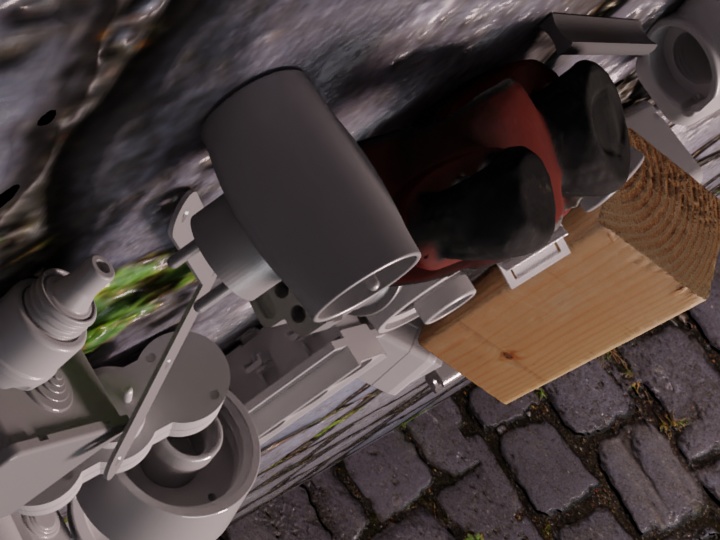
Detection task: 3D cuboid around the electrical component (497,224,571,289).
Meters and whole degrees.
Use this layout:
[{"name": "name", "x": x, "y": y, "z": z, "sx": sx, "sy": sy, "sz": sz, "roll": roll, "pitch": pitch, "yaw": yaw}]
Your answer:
[{"name": "electrical component", "x": 0.084, "y": -0.036, "z": 0.634, "sx": 0.042, "sy": 0.081, "sz": 0.064, "roll": -31, "pitch": -162, "yaw": -2}]

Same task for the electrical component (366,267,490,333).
[{"name": "electrical component", "x": 0.044, "y": 0.001, "z": 0.714, "sx": 0.108, "sy": 0.060, "sz": 0.108, "roll": -31, "pitch": 169, "yaw": -6}]

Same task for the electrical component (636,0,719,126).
[{"name": "electrical component", "x": 0.202, "y": -0.127, "z": 0.610, "sx": 0.059, "sy": 0.053, "sz": 0.095, "roll": -29, "pitch": 169, "yaw": -20}]

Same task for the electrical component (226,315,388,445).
[{"name": "electrical component", "x": -0.052, "y": 0.067, "z": 0.730, "sx": 0.121, "sy": 0.063, "sz": 0.079, "roll": -37, "pitch": 168, "yaw": 23}]

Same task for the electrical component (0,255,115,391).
[{"name": "electrical component", "x": -0.115, "y": 0.017, "z": 0.399, "sx": 0.061, "sy": 0.035, "sz": 0.035, "roll": -39, "pitch": 168, "yaw": 21}]

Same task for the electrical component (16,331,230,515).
[{"name": "electrical component", "x": -0.132, "y": 0.076, "z": 0.569, "sx": 0.138, "sy": 0.052, "sz": 0.073, "roll": -28, "pitch": 168, "yaw": -22}]

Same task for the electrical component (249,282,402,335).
[{"name": "electrical component", "x": -0.011, "y": -0.002, "z": 0.549, "sx": 0.078, "sy": 0.058, "sz": 0.057, "roll": -35, "pitch": 168, "yaw": 31}]

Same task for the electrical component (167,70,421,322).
[{"name": "electrical component", "x": -0.032, "y": -0.016, "z": 0.375, "sx": 0.079, "sy": 0.077, "sz": 0.043, "roll": -34, "pitch": 170, "yaw": 12}]

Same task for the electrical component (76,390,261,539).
[{"name": "electrical component", "x": -0.112, "y": 0.109, "z": 0.644, "sx": 0.108, "sy": 0.108, "sz": 0.060, "roll": -23, "pitch": 159, "yaw": -43}]

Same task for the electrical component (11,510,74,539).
[{"name": "electrical component", "x": -0.241, "y": 0.182, "z": 0.736, "sx": 0.080, "sy": 0.051, "sz": 0.080, "roll": -31, "pitch": 169, "yaw": -6}]

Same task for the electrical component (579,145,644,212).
[{"name": "electrical component", "x": 0.118, "y": -0.070, "z": 0.591, "sx": 0.044, "sy": 0.065, "sz": 0.044, "roll": -45, "pitch": -178, "yaw": 2}]

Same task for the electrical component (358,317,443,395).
[{"name": "electrical component", "x": 0.029, "y": 0.056, "z": 0.855, "sx": 0.096, "sy": 0.061, "sz": 0.061, "roll": -49, "pitch": -164, "yaw": 56}]

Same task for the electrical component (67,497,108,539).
[{"name": "electrical component", "x": -0.160, "y": 0.171, "z": 0.783, "sx": 0.108, "sy": 0.108, "sz": 0.060, "roll": -26, "pitch": 174, "yaw": -30}]

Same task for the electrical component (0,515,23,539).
[{"name": "electrical component", "x": -0.236, "y": 0.162, "z": 0.675, "sx": 0.040, "sy": 0.046, "sz": 0.040, "roll": -31, "pitch": 169, "yaw": -7}]

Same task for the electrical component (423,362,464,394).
[{"name": "electrical component", "x": 0.070, "y": 0.054, "z": 0.952, "sx": 0.056, "sy": 0.089, "sz": 0.050, "roll": -30, "pitch": 169, "yaw": -14}]

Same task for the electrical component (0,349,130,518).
[{"name": "electrical component", "x": -0.167, "y": 0.077, "z": 0.482, "sx": 0.100, "sy": 0.048, "sz": 0.100, "roll": -36, "pitch": 169, "yaw": 17}]

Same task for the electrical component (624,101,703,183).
[{"name": "electrical component", "x": 0.181, "y": -0.060, "z": 0.789, "sx": 0.057, "sy": 0.078, "sz": 0.113, "roll": -28, "pitch": 169, "yaw": -37}]
